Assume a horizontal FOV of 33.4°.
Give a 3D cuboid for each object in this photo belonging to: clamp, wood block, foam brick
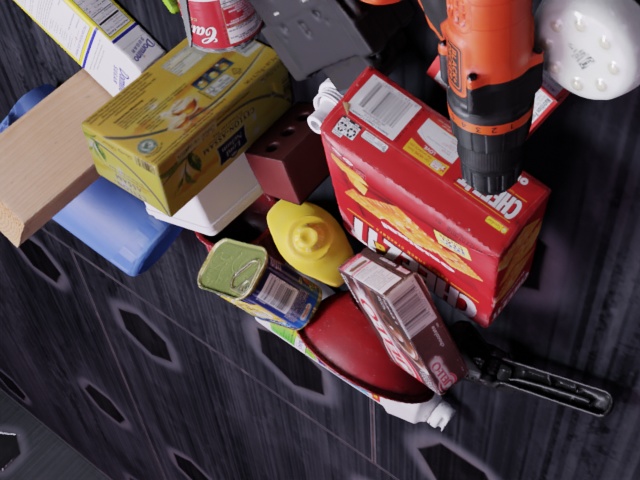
[{"bbox_3d":[0.170,0.122,1.002,0.164,0.036,0.210,26,169,-5],"label":"clamp"},{"bbox_3d":[-0.280,-0.100,1.159,0.091,0.205,0.090,45,154,-2],"label":"wood block"},{"bbox_3d":[-0.019,-0.079,0.963,0.053,0.078,0.051,18,145,42],"label":"foam brick"}]

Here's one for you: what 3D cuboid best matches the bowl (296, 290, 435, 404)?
[{"bbox_3d":[0.057,0.096,1.082,0.162,0.161,0.055,35,108,19],"label":"bowl"}]

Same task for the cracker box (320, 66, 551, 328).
[{"bbox_3d":[0.088,-0.023,0.842,0.164,0.072,0.213,37,169,16],"label":"cracker box"}]

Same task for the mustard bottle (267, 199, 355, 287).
[{"bbox_3d":[-0.007,0.002,1.005,0.096,0.058,0.191,47,179,3],"label":"mustard bottle"}]

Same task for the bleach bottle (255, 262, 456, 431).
[{"bbox_3d":[0.043,0.124,1.194,0.251,0.068,0.103,35,152,13],"label":"bleach bottle"}]

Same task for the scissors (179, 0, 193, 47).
[{"bbox_3d":[-0.105,-0.254,0.792,0.096,0.016,0.202,-40,64,49],"label":"scissors"}]

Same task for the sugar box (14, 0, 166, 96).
[{"bbox_3d":[-0.243,-0.226,1.107,0.176,0.048,0.093,43,154,-4],"label":"sugar box"}]

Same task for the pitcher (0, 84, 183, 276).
[{"bbox_3d":[-0.284,-0.069,1.324,0.243,0.149,0.145,40,139,3],"label":"pitcher"}]

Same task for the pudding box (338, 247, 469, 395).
[{"bbox_3d":[0.070,0.068,0.907,0.113,0.039,0.090,62,165,-24],"label":"pudding box"}]

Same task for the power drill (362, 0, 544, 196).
[{"bbox_3d":[0.076,-0.140,0.675,0.184,0.057,0.188,81,163,-50],"label":"power drill"}]

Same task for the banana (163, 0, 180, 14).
[{"bbox_3d":[-0.162,-0.289,0.898,0.070,0.037,0.197,33,153,47],"label":"banana"}]

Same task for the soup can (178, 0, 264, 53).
[{"bbox_3d":[-0.087,-0.214,0.873,0.069,0.068,0.102,28,149,30],"label":"soup can"}]

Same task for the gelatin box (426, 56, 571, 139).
[{"bbox_3d":[0.127,-0.116,0.753,0.089,0.030,0.073,42,153,4],"label":"gelatin box"}]

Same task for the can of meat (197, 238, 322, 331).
[{"bbox_3d":[-0.059,0.046,1.064,0.083,0.057,0.102,34,167,-34],"label":"can of meat"}]

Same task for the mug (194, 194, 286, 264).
[{"bbox_3d":[-0.086,-0.010,1.161,0.081,0.093,0.117,75,173,-50],"label":"mug"}]
